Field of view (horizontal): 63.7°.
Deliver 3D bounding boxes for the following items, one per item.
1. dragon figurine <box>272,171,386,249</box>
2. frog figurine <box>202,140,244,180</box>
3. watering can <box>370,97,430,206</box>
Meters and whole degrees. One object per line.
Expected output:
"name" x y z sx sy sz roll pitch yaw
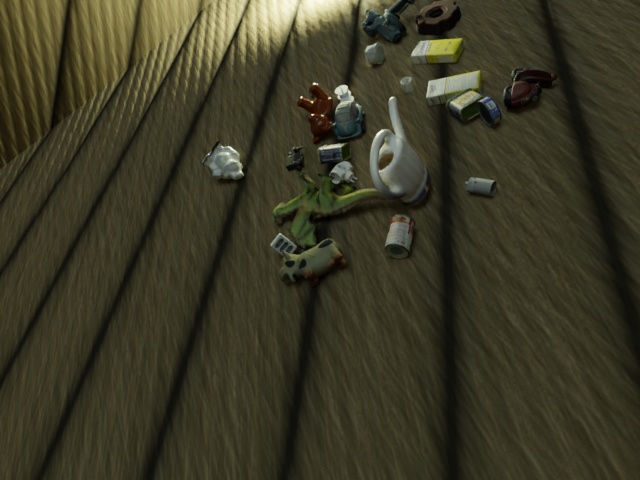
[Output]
"dragon figurine" 0.005 -0.080 1.591 0.412 0.120 0.245 15 78 39
"frog figurine" -0.350 -0.282 1.957 0.160 0.120 0.140 34 59 6
"watering can" 0.237 -0.245 1.503 0.103 0.221 0.355 -18 43 42
